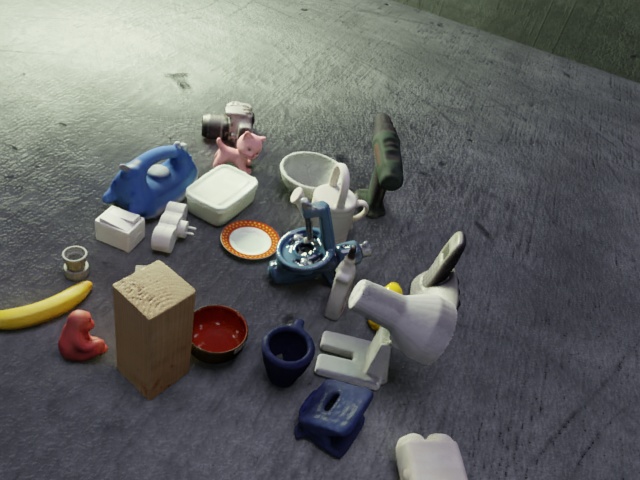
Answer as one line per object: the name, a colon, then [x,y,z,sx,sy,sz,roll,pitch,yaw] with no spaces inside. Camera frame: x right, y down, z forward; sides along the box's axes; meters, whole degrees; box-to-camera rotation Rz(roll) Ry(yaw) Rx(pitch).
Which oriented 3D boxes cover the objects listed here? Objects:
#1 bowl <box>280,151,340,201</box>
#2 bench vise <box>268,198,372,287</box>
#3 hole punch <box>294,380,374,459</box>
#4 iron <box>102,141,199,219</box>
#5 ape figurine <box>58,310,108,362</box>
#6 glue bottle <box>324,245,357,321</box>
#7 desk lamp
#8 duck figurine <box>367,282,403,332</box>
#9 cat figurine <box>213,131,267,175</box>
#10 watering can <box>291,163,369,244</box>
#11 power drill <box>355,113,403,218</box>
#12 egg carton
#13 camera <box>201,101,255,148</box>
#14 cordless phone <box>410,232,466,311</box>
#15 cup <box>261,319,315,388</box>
bowl: [-0.022,-0.147,1.436,0.167,0.075,0.167,9,40,-7]
bench vise: [0.005,-0.004,1.165,0.208,0.220,0.121,-15,48,-30]
hole punch: [0.022,0.283,0.940,0.101,0.091,0.109,28,42,15]
iron: [-0.360,-0.155,1.291,0.118,0.141,0.259,29,42,16]
ape figurine: [-0.400,0.155,0.960,0.076,0.092,0.077,-12,47,-28]
glue bottle: [0.047,0.076,1.122,0.037,0.173,0.078,19,40,5]
desk lamp: [0.112,0.167,1.007,0.203,0.213,0.118,14,40,-1]
duck figurine: [0.138,0.130,1.155,0.077,0.086,0.104,19,40,6]
cat figurine: [-0.201,-0.230,1.444,0.128,0.118,0.067,4,41,-12]
watering can: [0.024,-0.082,1.281,0.173,0.194,0.100,-14,47,-29]
power drill: [0.146,-0.172,1.411,0.076,0.208,0.229,4,41,-12]
egg carton: [0.176,0.375,0.897,0.107,0.069,0.150,4,41,-12]
camera: [-0.249,-0.321,1.548,0.137,0.101,0.143,3,41,-14]
cordless phone: [0.250,0.082,1.167,0.094,0.185,0.147,11,40,-3]
cup: [-0.057,0.203,1.006,0.091,0.095,0.118,18,40,4]
